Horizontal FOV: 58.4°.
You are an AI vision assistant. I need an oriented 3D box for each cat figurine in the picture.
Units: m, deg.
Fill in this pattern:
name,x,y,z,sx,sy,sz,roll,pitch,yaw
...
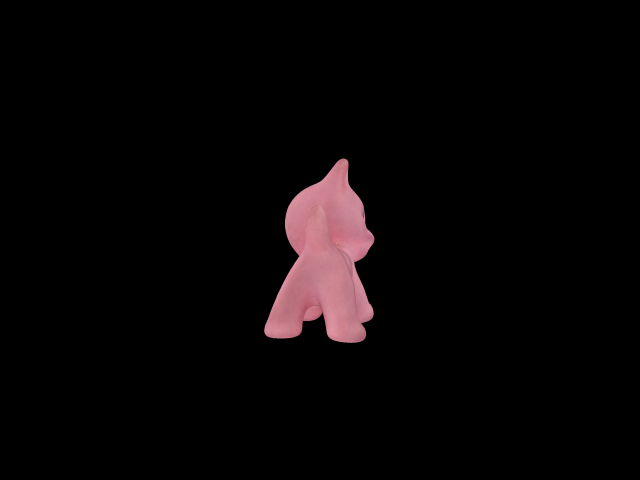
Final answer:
name,x,y,z,sx,sy,sz,roll,pitch,yaw
cat figurine,0.004,0.001,0.400,0.067,0.118,0.128,0,4,7
